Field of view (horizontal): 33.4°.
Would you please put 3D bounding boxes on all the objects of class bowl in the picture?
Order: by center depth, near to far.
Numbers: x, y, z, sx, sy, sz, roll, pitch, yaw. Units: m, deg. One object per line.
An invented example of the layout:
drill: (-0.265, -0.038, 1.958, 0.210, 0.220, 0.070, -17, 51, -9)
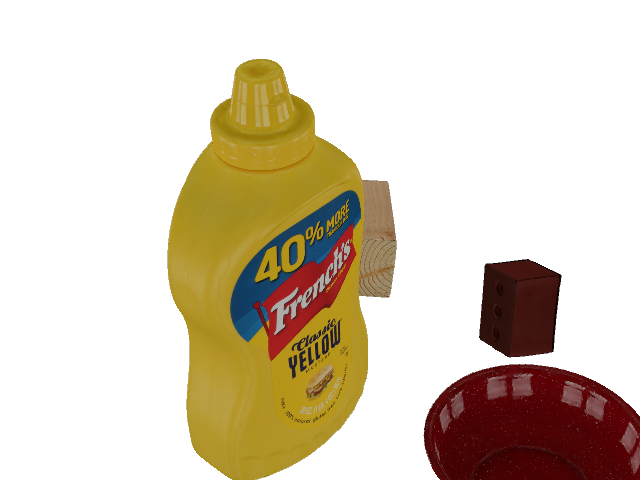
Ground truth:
bowl: (0.154, 0.161, 0.767, 0.162, 0.055, 0.162, -1, 36, 0)

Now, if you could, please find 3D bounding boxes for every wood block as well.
wood block: (0.056, -0.008, 1.539, 0.091, 0.090, 0.206, 4, 26, -2)

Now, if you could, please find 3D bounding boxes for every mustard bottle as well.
mustard bottle: (-0.020, 0.011, 0.458, 0.058, 0.192, 0.096, 30, 48, 34)

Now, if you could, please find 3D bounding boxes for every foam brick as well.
foam brick: (0.184, 0.062, 0.990, 0.051, 0.078, 0.053, -7, 19, -25)
